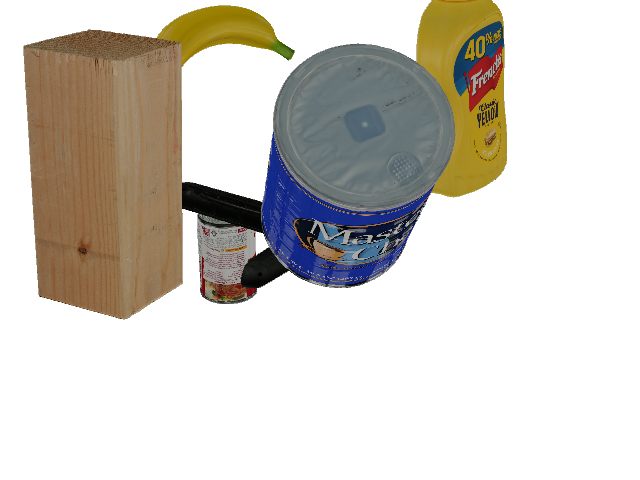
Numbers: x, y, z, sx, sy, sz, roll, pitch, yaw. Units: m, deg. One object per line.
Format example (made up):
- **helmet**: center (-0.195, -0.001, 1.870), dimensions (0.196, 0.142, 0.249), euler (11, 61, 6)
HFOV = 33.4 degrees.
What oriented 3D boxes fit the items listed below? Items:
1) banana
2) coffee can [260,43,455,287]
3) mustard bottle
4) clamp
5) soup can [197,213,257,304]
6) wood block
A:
- **banana**: center (-0.104, -0.196, 1.031), dimensions (0.070, 0.037, 0.197), euler (44, 38, 20)
- **coffee can**: center (0.018, -0.041, 0.658), dimensions (0.102, 0.103, 0.140), euler (0, -21, -6)
- **mustard bottle**: center (0.116, -0.139, 0.876), dimensions (0.058, 0.192, 0.096), euler (16, 33, 37)
- **clamp**: center (-0.014, -0.002, 0.958), dimensions (0.209, 0.036, 0.165), euler (4, 27, -26)
- **soup can**: center (-0.109, 0.014, 1.245), dimensions (0.068, 0.102, 0.068), euler (0, 25, 0)
- **wood block**: center (-0.170, -0.055, 0.852), dimensions (0.091, 0.206, 0.090), euler (13, 24, 23)
